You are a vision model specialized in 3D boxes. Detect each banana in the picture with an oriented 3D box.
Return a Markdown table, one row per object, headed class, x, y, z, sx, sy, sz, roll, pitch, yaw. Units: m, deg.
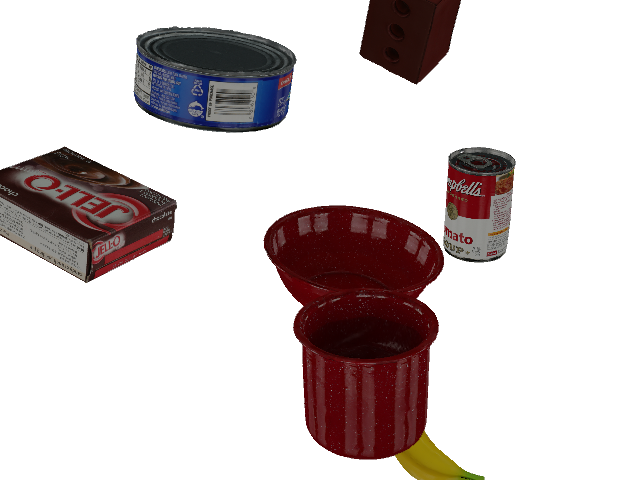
| class | x | y | z | sx | sy | sz | roll | pitch | yaw |
| --- | --- | --- | --- | --- | --- | --- | --- | --- | --- |
| banana | 0.097 | 0.191 | 1.077 | 0.069 | 0.037 | 0.198 | 10 | 24 | -20 |

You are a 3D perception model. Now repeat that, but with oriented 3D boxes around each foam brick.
| class | x | y | z | sx | sy | sz | roll | pitch | yaw |
| --- | --- | --- | --- | --- | --- | --- | --- | --- | --- |
| foam brick | 0.067 | -0.164 | 0.776 | 0.053 | 0.051 | 0.078 | 30 | -36 | 16 |

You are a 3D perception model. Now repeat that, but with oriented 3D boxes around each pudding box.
| class | x | y | z | sx | sy | sz | roll | pitch | yaw |
| --- | --- | --- | --- | --- | --- | --- | --- | --- | --- |
| pudding box | -0.173 | -0.021 | 0.752 | 0.114 | 0.039 | 0.089 | 23 | 29 | 24 |

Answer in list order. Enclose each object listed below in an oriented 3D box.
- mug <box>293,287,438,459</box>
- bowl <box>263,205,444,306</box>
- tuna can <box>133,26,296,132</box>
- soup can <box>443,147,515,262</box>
| class | x | y | z | sx | sy | sz | roll | pitch | yaw |
| --- | --- | --- | --- | --- | --- | --- | --- | --- | --- |
| mug | 0.036 | 0.084 | 0.708 | 0.093 | 0.081 | 0.117 | 14 | 31 | 28 |
| bowl | 0.028 | 0.028 | 0.962 | 0.162 | 0.055 | 0.162 | 5 | 29 | -3 |
| tuna can | -0.057 | -0.088 | 0.577 | 0.086 | 0.034 | 0.086 | 7 | 24 | -3 |
| soup can | 0.163 | -0.037 | 1.103 | 0.068 | 0.102 | 0.068 | 0 | 27 | 0 |
